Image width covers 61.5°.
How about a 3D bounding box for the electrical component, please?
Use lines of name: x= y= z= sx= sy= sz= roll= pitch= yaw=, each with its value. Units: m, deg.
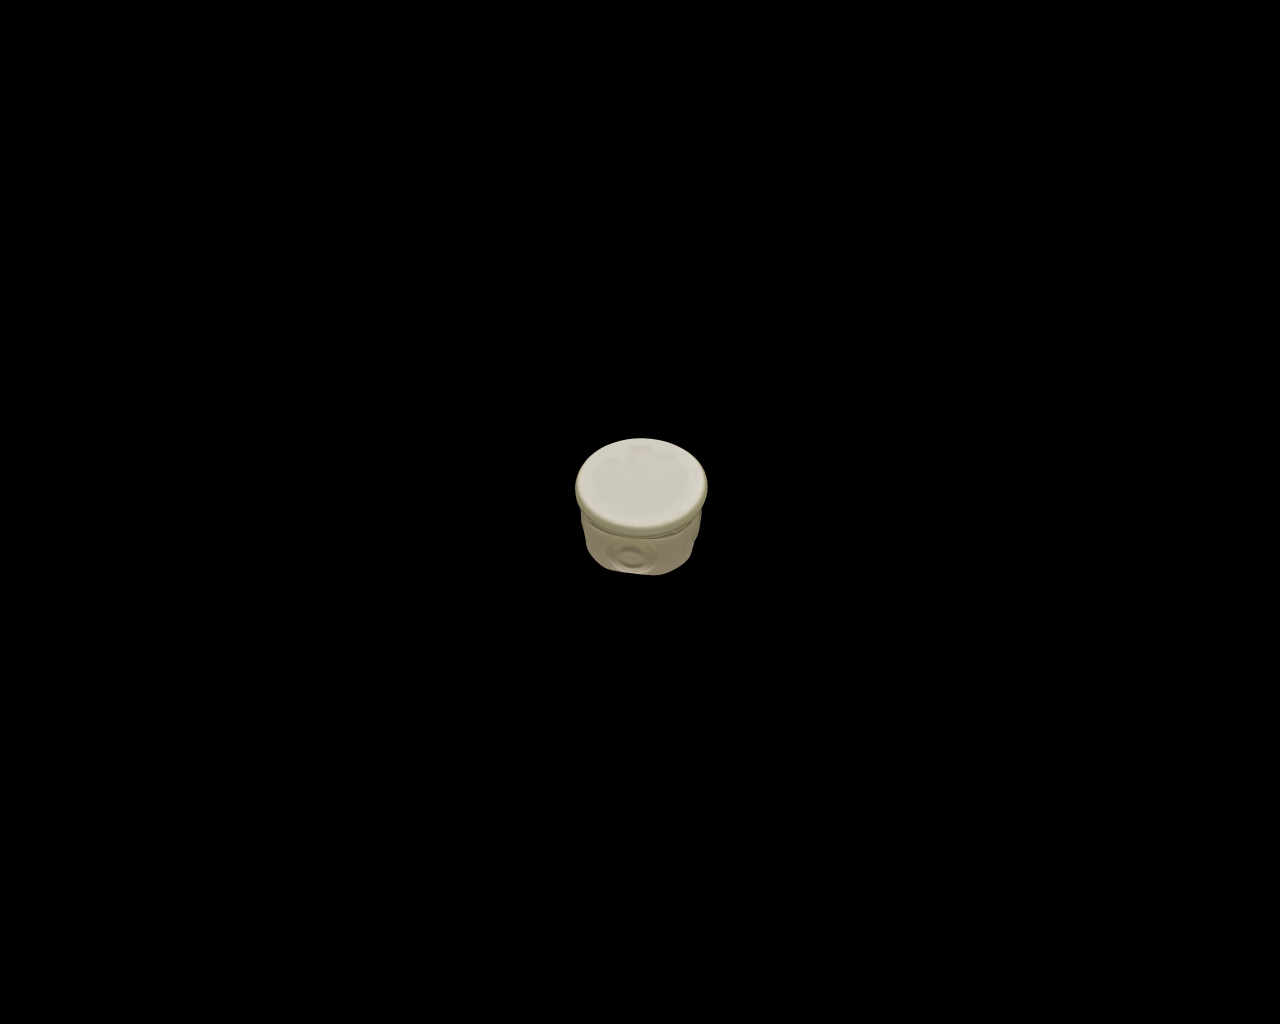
electrical component: x=0.001 y=-0.003 z=0.650 sx=0.080 sy=0.080 sz=0.050 roll=0 pitch=-43 yaw=0
